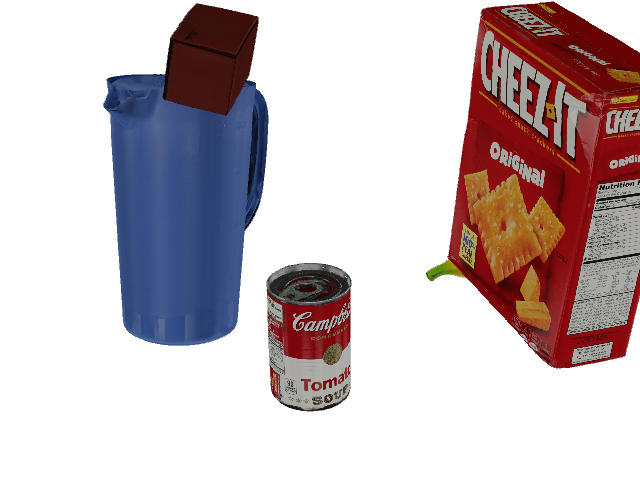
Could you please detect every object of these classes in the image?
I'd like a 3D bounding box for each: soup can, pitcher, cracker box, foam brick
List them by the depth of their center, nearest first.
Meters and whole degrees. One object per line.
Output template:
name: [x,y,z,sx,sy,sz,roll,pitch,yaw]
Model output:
cracker box: [0.164,-0.041,0.764,0.072,0.214,0.164,-9,33,-19]
foam brick: [-0.083,-0.140,0.815,0.053,0.051,0.078,14,34,3]
soup can: [-0.009,0.078,0.867,0.068,0.102,0.068,-1,25,0]
pitcher: [-0.121,-0.034,0.990,0.149,0.243,0.145,1,14,-6]

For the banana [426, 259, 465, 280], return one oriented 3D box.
banana: [0.208,0.042,1.061,0.198,0.069,0.037,15,-34,27]
